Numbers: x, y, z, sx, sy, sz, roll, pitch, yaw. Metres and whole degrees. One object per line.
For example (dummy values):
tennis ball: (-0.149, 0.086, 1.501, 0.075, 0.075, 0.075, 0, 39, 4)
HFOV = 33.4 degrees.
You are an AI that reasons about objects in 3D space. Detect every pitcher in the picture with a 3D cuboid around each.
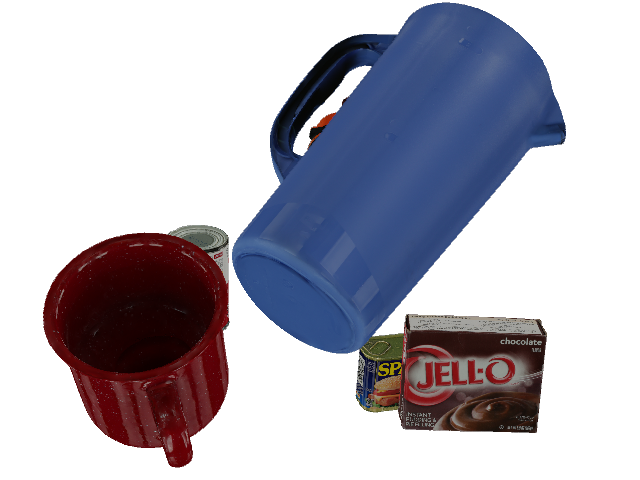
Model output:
pitcher: (0.041, -0.047, 0.745, 0.242, 0.145, 0.149, -50, 20, -26)

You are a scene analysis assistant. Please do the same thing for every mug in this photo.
mug: (-0.087, 0.065, 0.558, 0.093, 0.117, 0.081, -18, -38, -13)

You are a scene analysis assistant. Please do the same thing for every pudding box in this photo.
pudding box: (0.122, 0.108, 0.866, 0.113, 0.090, 0.039, 1, 22, -1)

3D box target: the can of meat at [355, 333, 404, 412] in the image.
can of meat: (0.098, 0.173, 1.397, 0.102, 0.084, 0.057, -4, 24, -18)

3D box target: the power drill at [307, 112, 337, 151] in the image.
power drill: (0.017, -0.019, 1.028, 0.057, 0.188, 0.184, 1, 20, 5)

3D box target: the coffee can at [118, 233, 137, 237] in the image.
coffee can: (-0.151, 0.079, 0.917, 0.103, 0.140, 0.103, 0, 43, 0)

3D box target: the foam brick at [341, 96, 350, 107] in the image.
foam brick: (0.067, -0.133, 1.220, 0.078, 0.053, 0.051, 24, 35, 30)

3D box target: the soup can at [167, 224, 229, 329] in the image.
soup can: (-0.131, 0.042, 1.133, 0.068, 0.102, 0.068, 2, 25, -1)
